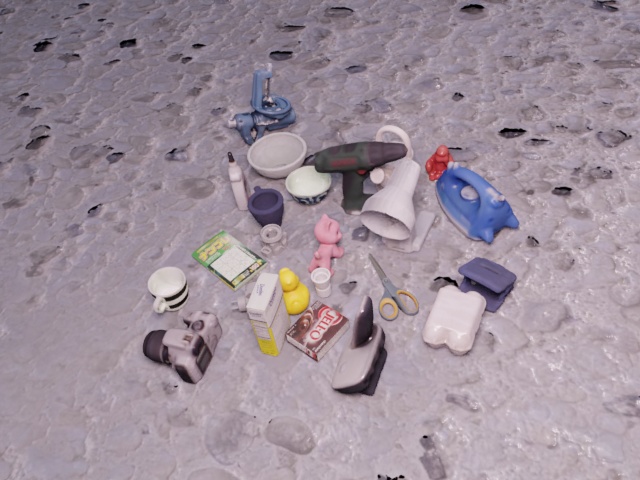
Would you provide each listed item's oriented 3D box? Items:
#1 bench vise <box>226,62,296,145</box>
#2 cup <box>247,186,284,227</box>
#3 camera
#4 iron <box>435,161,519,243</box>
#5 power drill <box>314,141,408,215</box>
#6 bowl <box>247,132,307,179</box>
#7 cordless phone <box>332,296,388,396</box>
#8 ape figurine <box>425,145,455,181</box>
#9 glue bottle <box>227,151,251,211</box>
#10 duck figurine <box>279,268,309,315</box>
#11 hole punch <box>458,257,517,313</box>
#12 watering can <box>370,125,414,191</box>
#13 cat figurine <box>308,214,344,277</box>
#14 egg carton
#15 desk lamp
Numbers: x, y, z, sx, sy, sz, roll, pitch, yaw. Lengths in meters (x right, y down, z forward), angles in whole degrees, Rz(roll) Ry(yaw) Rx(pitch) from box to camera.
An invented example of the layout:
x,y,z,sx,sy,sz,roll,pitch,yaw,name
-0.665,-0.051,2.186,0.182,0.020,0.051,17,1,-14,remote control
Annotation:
x,y,z,sx,sy,sz,roll,pitch,yaw,name
-0.173,-0.393,1.670,0.121,0.220,0.208,30,59,32,bench vise
-0.137,-0.077,1.462,0.092,0.095,0.117,-25,49,-12,cup
-0.300,0.214,1.222,0.136,0.101,0.143,8,50,17,camera
0.359,-0.115,1.377,0.119,0.142,0.257,-28,49,-15,iron
0.105,-0.158,1.415,0.229,0.209,0.075,3,49,13,power drill
-0.114,-0.225,1.606,0.167,0.075,0.167,-5,47,6,bowl
0.072,0.204,1.108,0.094,0.185,0.148,8,50,17,cordless phone
0.318,-0.209,1.504,0.077,0.092,0.076,18,54,25,ape figurine
-0.216,-0.161,1.499,0.037,0.173,0.078,-10,47,2,glue bottle
-0.067,0.109,1.286,0.077,0.086,0.104,-18,48,-6,duck figurine
0.358,0.081,1.233,0.108,0.091,0.101,28,58,31,hole punch
0.186,-0.201,1.450,0.100,0.194,0.173,2,49,12,watering can
0.012,0.005,1.345,0.067,0.118,0.128,11,51,19,cat figurine
0.277,0.164,1.187,0.107,0.069,0.150,14,52,21,egg carton
0.182,-0.067,1.315,0.117,0.214,0.203,15,53,23,desk lamp
